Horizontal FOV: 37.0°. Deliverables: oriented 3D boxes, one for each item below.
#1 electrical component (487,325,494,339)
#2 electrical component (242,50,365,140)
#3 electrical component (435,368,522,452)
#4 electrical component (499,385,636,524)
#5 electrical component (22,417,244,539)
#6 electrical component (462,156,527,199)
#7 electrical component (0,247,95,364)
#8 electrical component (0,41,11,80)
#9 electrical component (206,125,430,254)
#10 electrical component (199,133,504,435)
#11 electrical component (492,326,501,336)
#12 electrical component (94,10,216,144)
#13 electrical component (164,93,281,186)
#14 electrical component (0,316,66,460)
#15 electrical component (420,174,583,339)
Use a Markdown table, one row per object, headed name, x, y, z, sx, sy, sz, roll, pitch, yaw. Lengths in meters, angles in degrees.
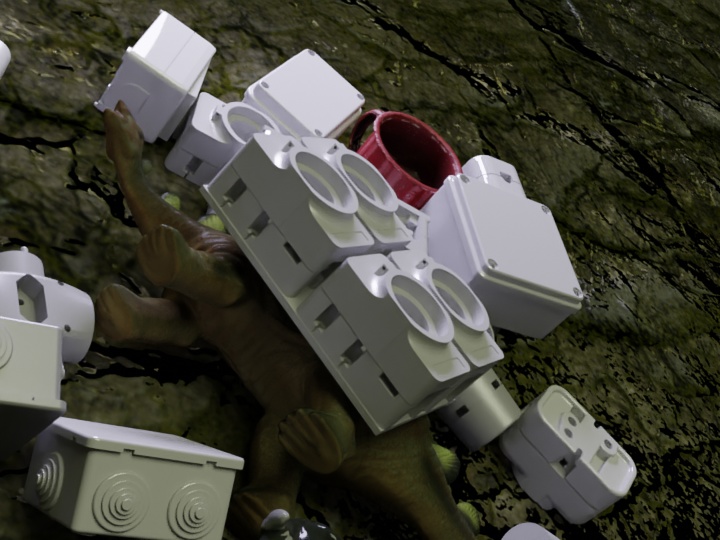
| name | x | y | z | sx | sy | sz | roll | pitch | yaw |
| --- | --- | --- | --- | --- | --- | --- | --- | --- | --- |
| electrical component | 0.047 | 0.056 | 0.811 | 0.079 | 0.077 | 0.043 | 29 | 38 | -19 |
| electrical component | -0.054 | -0.135 | 0.929 | 0.078 | 0.057 | 0.113 | 42 | 35 | -2 |
| electrical component | 0.090 | 0.106 | 0.822 | 0.047 | 0.055 | 0.055 | 52 | 36 | 6 |
| electrical component | 0.159 | 0.146 | 0.840 | 0.095 | 0.059 | 0.054 | 46 | 35 | 5 |
| electrical component | -0.124 | 0.112 | 0.575 | 0.100 | 0.100 | 0.048 | 16 | 82 | -34 |
| electrical component | 0.102 | -0.046 | 0.955 | 0.054 | 0.095 | 0.059 | 17 | 43 | -32 |
| electrical component | -0.205 | 0.016 | 0.639 | 0.077 | 0.043 | 0.079 | 11 | 46 | -37 |
| electrical component | -0.267 | -0.096 | 0.636 | 0.078 | 0.113 | 0.057 | 29 | 35 | -19 |
| electrical component | -0.033 | -0.027 | 0.809 | 0.150 | 0.089 | 0.061 | 28 | 38 | -20 |
| electrical component | 0.000 | 0.000 | 0.668 | 0.186 | 0.060 | 0.105 | 53 | 25 | 15 |
| electrical component | 0.067 | 0.027 | 0.881 | 0.095 | 0.053 | 0.059 | 28 | 38 | -20 |
| electrical component | -0.155 | -0.153 | 0.847 | 0.061 | 0.061 | 0.096 | 34 | 36 | -12 |
| electrical component | -0.098 | -0.093 | 0.845 | 0.089 | 0.055 | 0.050 | 28 | 38 | -20 |
| electrical component | -0.207 | 0.058 | 0.548 | 0.100 | 0.100 | 0.048 | 14 | 57 | -34 |
| electrical component | 0.111 | -0.010 | 0.864 | 0.109 | 0.056 | 0.108 | 17 | 43 | -32 |
